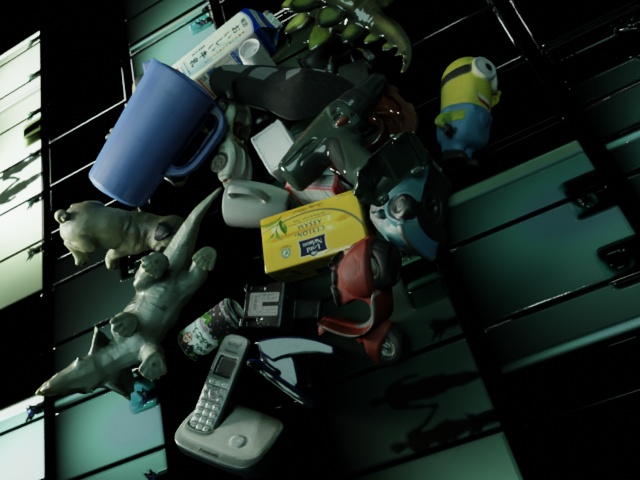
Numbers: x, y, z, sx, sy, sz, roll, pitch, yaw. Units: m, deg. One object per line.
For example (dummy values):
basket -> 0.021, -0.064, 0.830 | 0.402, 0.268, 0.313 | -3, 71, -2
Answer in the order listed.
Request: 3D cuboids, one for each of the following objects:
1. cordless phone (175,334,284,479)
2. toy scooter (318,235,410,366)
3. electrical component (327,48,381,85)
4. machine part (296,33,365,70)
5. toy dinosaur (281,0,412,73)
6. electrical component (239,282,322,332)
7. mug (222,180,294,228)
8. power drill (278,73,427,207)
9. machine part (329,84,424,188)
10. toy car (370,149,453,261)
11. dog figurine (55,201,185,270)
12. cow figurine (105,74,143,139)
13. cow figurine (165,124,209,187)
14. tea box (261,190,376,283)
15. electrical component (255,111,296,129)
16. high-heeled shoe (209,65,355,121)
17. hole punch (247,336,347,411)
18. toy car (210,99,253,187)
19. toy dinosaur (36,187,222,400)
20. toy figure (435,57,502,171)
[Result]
cordless phone -> -0.113, 0.236, 0.783 | 0.147, 0.088, 0.184 | 8, 69, 27
toy scooter -> 0.051, 0.087, 0.760 | 0.135, 0.075, 0.183 | -5, 93, 32
electrical component -> 0.056, -0.290, 0.943 | 0.102, 0.045, 0.078 | -10, 64, 20
machine part -> 0.018, -0.356, 0.990 | 0.084, 0.039, 0.139 | 38, 79, 23
toy dinosaur -> 0.039, -0.416, 0.944 | 0.198, 0.104, 0.472 | -38, 50, -10
electrical component -> -0.061, 0.106, 0.832 | 0.119, 0.047, 0.075 | -1, 70, 26
mug -> -0.101, -0.064, 0.891 | 0.107, 0.109, 0.081 | 5, 66, 12
power drill -> 0.058, -0.146, 0.774 | 0.232, 0.085, 0.208 | -42, 46, -5
machine part -> 0.079, -0.170, 0.877 | 0.179, 0.056, 0.179 | -10, 65, 22
toy car -> 0.125, -0.050, 0.783 | 0.103, 0.109, 0.161 | -10, 55, 40
dog figurine -> -0.341, -0.023, 0.947 | 0.191, 0.172, 0.121 | -10, 76, 28
cow figurine -> -0.358, -0.250, 1.094 | 0.127, 0.085, 0.195 | -5, 69, 16
cow figurine -> -0.264, -0.188, 1.034 | 0.098, 0.068, 0.167 | 24, 84, 25
tea box -> -0.002, -0.003, 0.837 | 0.170, 0.068, 0.098 | -18, 62, 16
electrical component -> -0.074, -0.228, 0.990 | 0.094, 0.021, 0.063 | -29, 61, 11
high-heeled shoe -> -0.069, -0.272, 0.946 | 0.249, 0.086, 0.145 | -2, 31, -10
hole punch -> -0.028, 0.168, 0.747 | 0.116, 0.142, 0.092 | 28, 84, 17
toy car -> -0.157, -0.177, 0.976 | 0.056, 0.073, 0.202 | -14, 64, 20
toy dinosaur -> -0.274, 0.104, 0.886 | 0.192, 0.131, 0.405 | -20, 36, 58
toy figure -> 0.216, -0.194, 0.811 | 0.089, 0.082, 0.180 | 9, 76, 25
